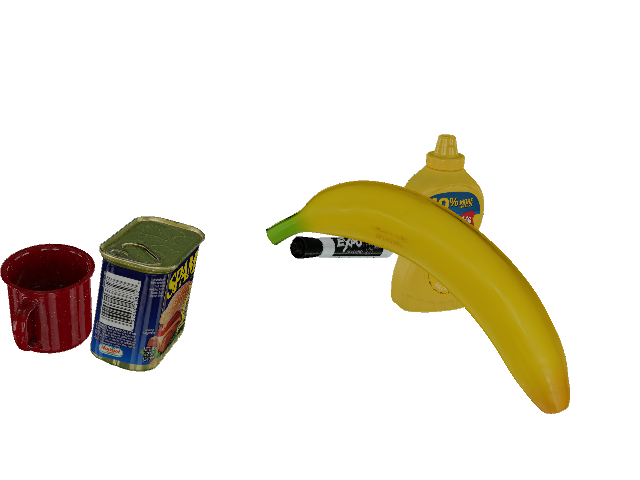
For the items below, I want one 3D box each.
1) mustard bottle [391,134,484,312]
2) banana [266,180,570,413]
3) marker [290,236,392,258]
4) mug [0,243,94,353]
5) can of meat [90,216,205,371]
[{"bbox_3d":[0.130,-0.020,1.159,0.096,0.192,0.058,-4,19,-19],"label":"mustard bottle"},{"bbox_3d":[0.068,0.019,0.608,0.198,0.070,0.037,32,16,9],"label":"banana"},{"bbox_3d":[0.019,0.006,0.926,0.020,0.020,0.120,0,0,44],"label":"marker"},{"bbox_3d":[-0.279,0.067,1.084,0.093,0.081,0.117,9,31,7],"label":"mug"},{"bbox_3d":[-0.129,0.038,0.790,0.057,0.084,0.102,15,19,6],"label":"can of meat"}]
